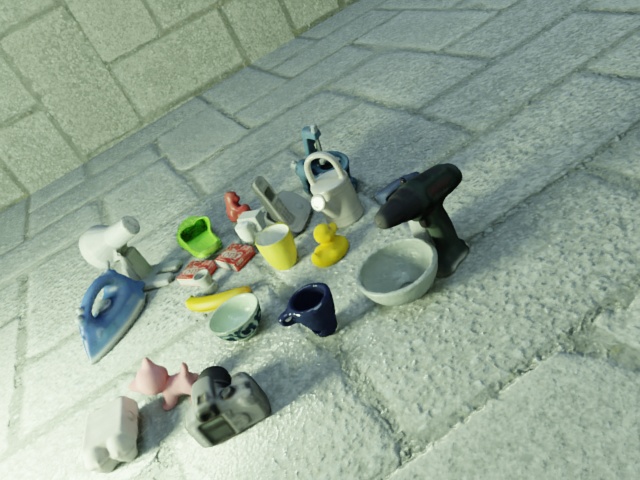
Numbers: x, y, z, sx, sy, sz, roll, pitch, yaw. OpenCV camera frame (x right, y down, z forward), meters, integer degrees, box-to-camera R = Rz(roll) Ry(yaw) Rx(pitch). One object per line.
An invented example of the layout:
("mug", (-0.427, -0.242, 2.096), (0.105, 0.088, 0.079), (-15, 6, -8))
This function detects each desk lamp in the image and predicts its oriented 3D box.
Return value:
("desk lamp", (-0.528, 0.034, 1.586), (0.202, 0.214, 0.118), (-14, 34, 23))

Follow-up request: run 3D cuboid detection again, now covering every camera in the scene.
("camera", (-0.181, 0.282, 1.053), (0.143, 0.101, 0.136), (-28, 31, 0))

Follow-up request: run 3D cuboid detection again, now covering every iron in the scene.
("iron", (-0.558, 0.177, 1.469), (0.118, 0.142, 0.258), (-13, 34, 23))

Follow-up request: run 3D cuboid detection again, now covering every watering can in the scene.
("watering can", (0.028, -0.128, 1.405), (0.101, 0.194, 0.172), (-22, 31, 10))

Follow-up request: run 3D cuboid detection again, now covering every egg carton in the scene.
("egg carton", (-0.404, 0.378, 1.119), (0.107, 0.069, 0.150), (-29, 31, -2))

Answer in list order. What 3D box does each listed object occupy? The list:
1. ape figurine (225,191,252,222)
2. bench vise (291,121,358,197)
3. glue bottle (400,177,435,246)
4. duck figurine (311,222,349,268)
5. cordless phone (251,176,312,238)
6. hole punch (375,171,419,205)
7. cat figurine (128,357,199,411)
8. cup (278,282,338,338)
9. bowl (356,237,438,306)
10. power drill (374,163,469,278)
("ape figurine", (-0.248, -0.104, 1.688), (0.076, 0.092, 0.077), (-31, 31, -5))
("bench vise", (-0.019, -0.209, 1.537), (0.206, 0.220, 0.121), (-5, 38, 33))
("glue bottle", (0.199, -0.058, 1.187), (0.037, 0.173, 0.078), (-14, 34, 22))
("duck figurine", (0.012, 0.005, 1.327), (0.077, 0.086, 0.105), (11, 48, 46))
("cordless phone", (-0.104, -0.106, 1.485), (0.094, 0.185, 0.147), (-12, 34, 25))
("hole punch", (0.186, -0.117, 1.364), (0.109, 0.091, 0.100), (-33, 31, -8))
("cat figurine", (-0.309, 0.279, 1.143), (0.127, 0.118, 0.067), (-20, 32, 14))
("cup", (-0.016, 0.152, 1.121), (0.118, 0.095, 0.091), (-32, 31, -7))
("bowl", (0.158, 0.075, 1.118), (0.167, 0.075, 0.167), (-20, 32, 13))
("power drill", (0.210, -0.033, 1.106), (0.075, 0.209, 0.230), (10, 47, 46))
